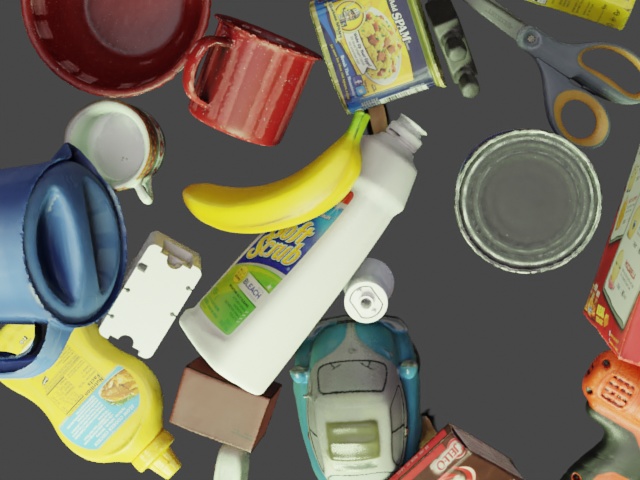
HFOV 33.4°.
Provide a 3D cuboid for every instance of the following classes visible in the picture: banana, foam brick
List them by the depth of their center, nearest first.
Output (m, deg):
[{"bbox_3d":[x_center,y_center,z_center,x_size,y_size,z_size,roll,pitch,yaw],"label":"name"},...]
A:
[{"bbox_3d":[-0.037,-0.039,0.853,0.198,0.037,0.069,-19,50,33],"label":"banana"},{"bbox_3d":[-0.081,0.139,0.911,0.078,0.051,0.053,20,99,6],"label":"foam brick"}]

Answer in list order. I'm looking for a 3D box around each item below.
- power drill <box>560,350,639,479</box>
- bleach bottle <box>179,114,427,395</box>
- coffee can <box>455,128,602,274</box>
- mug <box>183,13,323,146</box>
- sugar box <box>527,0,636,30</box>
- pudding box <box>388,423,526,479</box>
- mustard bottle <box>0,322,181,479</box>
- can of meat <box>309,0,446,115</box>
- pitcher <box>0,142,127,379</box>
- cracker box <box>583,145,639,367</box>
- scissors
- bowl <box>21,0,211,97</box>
[{"bbox_3d":[0.262,0.204,0.853,0.184,0.057,0.188,31,105,10],"label":"power drill"},{"bbox_3d":[-0.006,0.001,0.873,0.068,0.103,0.251,37,93,-35],"label":"bleach bottle"},{"bbox_3d":[0.155,-0.034,0.814,0.103,0.140,0.103,1,96,8],"label":"coffee can"},{"bbox_3d":[-0.063,-0.128,0.852,0.093,0.117,0.081,32,106,34],"label":"mug"},{"bbox_3d":[0.167,-0.236,0.829,0.176,0.048,0.093,19,78,8],"label":"sugar box"},{"bbox_3d":[0.107,0.203,0.864,0.090,0.113,0.039,-44,49,11],"label":"pudding box"},{"bbox_3d":[-0.193,0.134,0.923,0.191,0.058,0.096,44,96,2],"label":"mustard bottle"},{"bbox_3d":[0.046,-0.159,0.859,0.084,0.057,0.102,-18,93,12],"label":"can of meat"},{"bbox_3d":[-0.291,0.019,0.867,0.243,0.149,0.145,-4,118,24],"label":"pitcher"},{"bbox_3d":[0.270,-0.019,0.787,0.072,0.164,0.214,17,98,3],"label":"cracker box"},{"bbox_3d":[0.165,-0.138,0.844,0.201,0.016,0.096,19,100,-7],"label":"scissors"},{"bbox_3d":[-0.162,-0.199,0.885,0.162,0.055,0.162,1,96,8],"label":"bowl"}]
